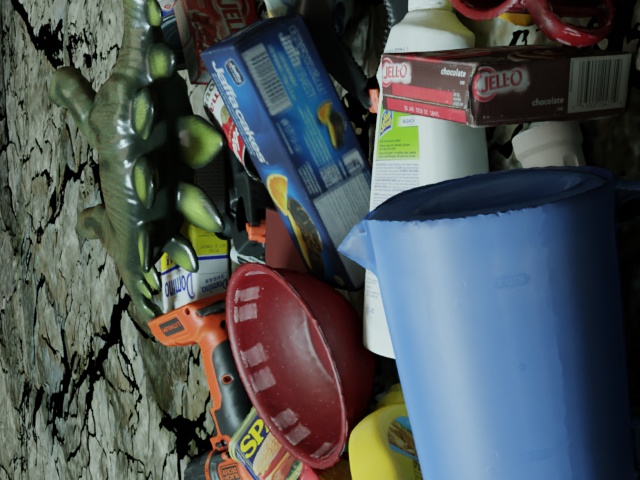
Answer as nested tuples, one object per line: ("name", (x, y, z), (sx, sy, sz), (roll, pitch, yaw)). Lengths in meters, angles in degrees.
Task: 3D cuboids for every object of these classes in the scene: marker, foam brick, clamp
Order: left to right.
("clamp", (-0.067, -0.044, 0.970), (0.172, 0.039, 0.120), (-147, 56, -68))
("marker", (-0.049, 0.025, 0.981), (0.121, 0.020, 0.020), (23, 112, 58))
("foam brick", (-0.006, 0.001, 0.869), (0.078, 0.052, 0.051), (17, 107, 59))
("clamp", (0.032, -0.197, 0.751), (0.036, 0.164, 0.210), (-81, -27, -75))

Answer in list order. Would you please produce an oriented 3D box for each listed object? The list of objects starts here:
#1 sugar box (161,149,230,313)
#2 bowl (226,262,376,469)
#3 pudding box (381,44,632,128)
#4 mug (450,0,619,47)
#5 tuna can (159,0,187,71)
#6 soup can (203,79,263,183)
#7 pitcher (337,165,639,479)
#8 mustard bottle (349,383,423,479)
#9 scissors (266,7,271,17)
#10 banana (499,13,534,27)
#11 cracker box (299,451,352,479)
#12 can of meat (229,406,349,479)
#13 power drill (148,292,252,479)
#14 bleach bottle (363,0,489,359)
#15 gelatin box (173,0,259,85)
("sugar box", (-0.131, -0.009, 1.097), (0.093, 0.048, 0.176), (2, 93, 60))
("bowl", (-0.007, 0.085, 0.794), (0.162, 0.055, 0.162), (37, 137, 44))
("pudding box", (0.104, -0.090, 0.607), (0.090, 0.113, 0.039), (24, 117, 58))
("mug", (0.128, -0.157, 0.591), (0.093, 0.081, 0.117), (-51, 49, 50))
("tuna can", (-0.139, -0.207, 1.055), (0.086, 0.086, 0.034), (-57, 46, 46))
("soup can", (-0.054, -0.104, 0.931), (0.102, 0.068, 0.069), (53, 136, 46))
("pitcher", (0.117, 0.083, 0.574), (0.149, 0.144, 0.243), (6, 110, 58))
("mustard bottle", (0.061, 0.167, 0.710), (0.058, 0.096, 0.191), (-41, 26, 25))
("scissors", (-0.029, -0.148, 0.897), (0.096, 0.016, 0.202), (110, 157, -48))
("banana", (0.098, -0.222, 0.683), (0.070, 0.037, 0.198), (-22, 73, 60))
("cracker box", (0.047, 0.283, 0.779), (0.214, 0.072, 0.164), (44, 130, 50))
("can of meat", (-0.016, 0.166, 0.870), (0.102, 0.057, 0.084), (-56, 41, 6))
("power drill", (-0.099, 0.152, 1.010), (0.185, 0.057, 0.187), (-26, 83, 51))
("bleach bottle", (0.076, -0.047, 0.714), (0.103, 0.068, 0.251), (7, 96, 59))
("gelatin box", (-0.090, -0.186, 0.981), (0.030, 0.073, 0.089), (-44, 55, 54))
